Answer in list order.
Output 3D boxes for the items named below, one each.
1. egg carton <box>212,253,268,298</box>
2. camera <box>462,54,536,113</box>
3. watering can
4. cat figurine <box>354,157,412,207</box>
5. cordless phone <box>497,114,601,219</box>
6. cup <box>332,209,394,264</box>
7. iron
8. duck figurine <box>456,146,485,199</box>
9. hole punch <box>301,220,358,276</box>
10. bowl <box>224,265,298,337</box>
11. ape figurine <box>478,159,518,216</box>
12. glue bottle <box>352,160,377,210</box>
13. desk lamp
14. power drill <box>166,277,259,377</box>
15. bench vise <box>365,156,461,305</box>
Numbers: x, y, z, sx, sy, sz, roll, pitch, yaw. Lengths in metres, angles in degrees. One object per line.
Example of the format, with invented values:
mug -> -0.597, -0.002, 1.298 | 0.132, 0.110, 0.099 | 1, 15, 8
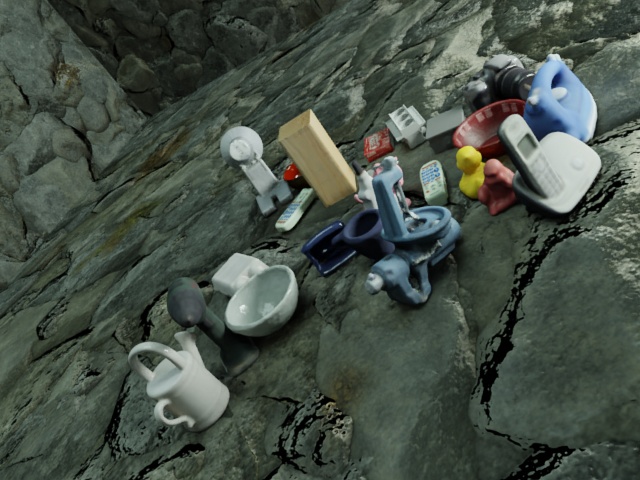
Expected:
egg carton -> -0.176, 0.087, 1.291 | 0.107, 0.070, 0.149 | -50, 31, -21
camera -> 0.400, -0.339, 1.244 | 0.143, 0.101, 0.136 | -37, 29, 0
watering can -> -0.260, 0.243, 1.026 | 0.101, 0.194, 0.172 | -33, 29, 7
cat figurine -> 0.128, -0.108, 1.189 | 0.128, 0.118, 0.067 | -37, 29, 0
cordless phone -> 0.358, -0.141, 0.913 | 0.148, 0.185, 0.093 | -50, 31, -21
cup -> 0.090, 0.008, 1.087 | 0.117, 0.095, 0.091 | -25, 31, 20
iron -> 0.433, -0.267, 1.061 | 0.118, 0.142, 0.258 | -9, 39, 41
duck figurine -> 0.289, -0.135, 1.085 | 0.077, 0.086, 0.104 | -26, 31, 19
hole punch -> 0.011, 0.004, 1.183 | 0.108, 0.091, 0.101 | -36, 29, 2
bowl -> -0.103, 0.134, 1.137 | 0.167, 0.075, 0.167 | -27, 30, 18
ape figurine -> 0.312, -0.101, 1.003 | 0.077, 0.092, 0.076 | -1, 45, 47
glue bottle -> 0.107, -0.086, 1.123 | 0.037, 0.173, 0.078 | 4, 49, 50
desk lamp -> -0.181, -0.202, 1.568 | 0.118, 0.214, 0.202 | -36, 29, 2
power drill -> -0.210, 0.159, 1.079 | 0.076, 0.209, 0.229 | -41, 29, -8
bench vise -> 0.138, -0.013, 0.934 | 0.121, 0.220, 0.207 | -10, 39, 39
